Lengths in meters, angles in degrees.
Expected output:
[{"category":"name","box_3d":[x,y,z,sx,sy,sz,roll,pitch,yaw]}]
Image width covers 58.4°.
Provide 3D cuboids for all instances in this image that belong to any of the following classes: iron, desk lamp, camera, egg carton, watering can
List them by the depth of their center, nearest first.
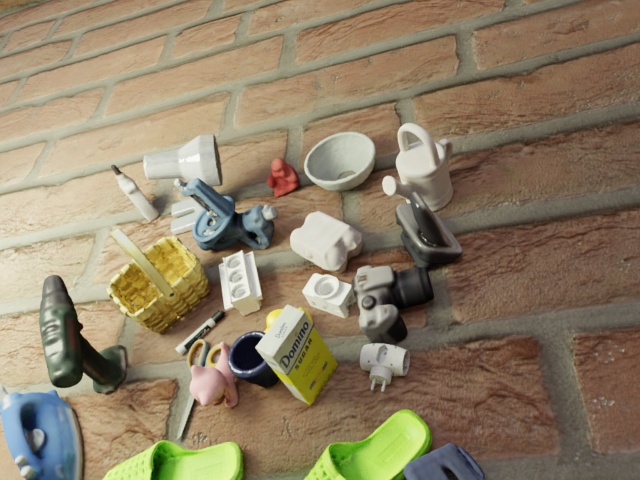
[{"category":"camera","box_3d":[0.134,0.101,1.033,0.136,0.101,0.143,-15,48,11]},{"category":"iron","box_3d":[-0.521,0.376,1.044,0.119,0.142,0.257,-36,47,-9]},{"category":"watering can","box_3d":[0.201,-0.148,1.151,0.100,0.194,0.173,12,58,30]},{"category":"egg carton","box_3d":[0.011,0.004,1.187,0.149,0.070,0.107,26,65,37]},{"category":"desk lamp","box_3d":[-0.299,-0.134,1.333,0.203,0.214,0.118,-18,47,8]}]

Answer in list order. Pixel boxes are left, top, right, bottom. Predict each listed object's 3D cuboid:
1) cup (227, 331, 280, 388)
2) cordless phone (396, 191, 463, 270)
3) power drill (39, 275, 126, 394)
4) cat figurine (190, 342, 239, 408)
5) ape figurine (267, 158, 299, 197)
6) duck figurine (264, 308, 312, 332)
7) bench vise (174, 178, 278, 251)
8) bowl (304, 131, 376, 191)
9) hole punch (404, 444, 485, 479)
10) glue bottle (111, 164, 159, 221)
[{"category":"cup","box_3d":[-0.097,0.216,1.036,0.118,0.095,0.091,-36,48,-9]},{"category":"cordless phone","box_3d":[0.192,-0.044,1.074,0.094,0.185,0.147,-29,47,-2]},{"category":"power drill","box_3d":[-0.471,0.203,1.123,0.075,0.209,0.229,-26,47,1]},{"category":"cat figurine","box_3d":[-0.187,0.246,1.032,0.067,0.118,0.128,4,54,26]},{"category":"ape figurine","box_3d":[-0.089,-0.154,1.347,0.077,0.092,0.076,18,61,34]},{"category":"duck figurine","box_3d":[-0.066,0.161,1.076,0.105,0.086,0.077,-44,49,-16]},{"category":"bench vise","box_3d":[-0.203,-0.070,1.235,0.207,0.220,0.121,-21,47,5]},{"category":"bowl","box_3d":[0.054,-0.167,1.310,0.167,0.075,0.167,-11,48,13]},{"category":"hole punch","box_3d":[0.184,0.348,0.810,0.101,0.091,0.108,-34,47,-7]},{"category":"glue bottle","box_3d":[-0.465,-0.123,1.421,0.037,0.173,0.077,-41,48,-13]}]
